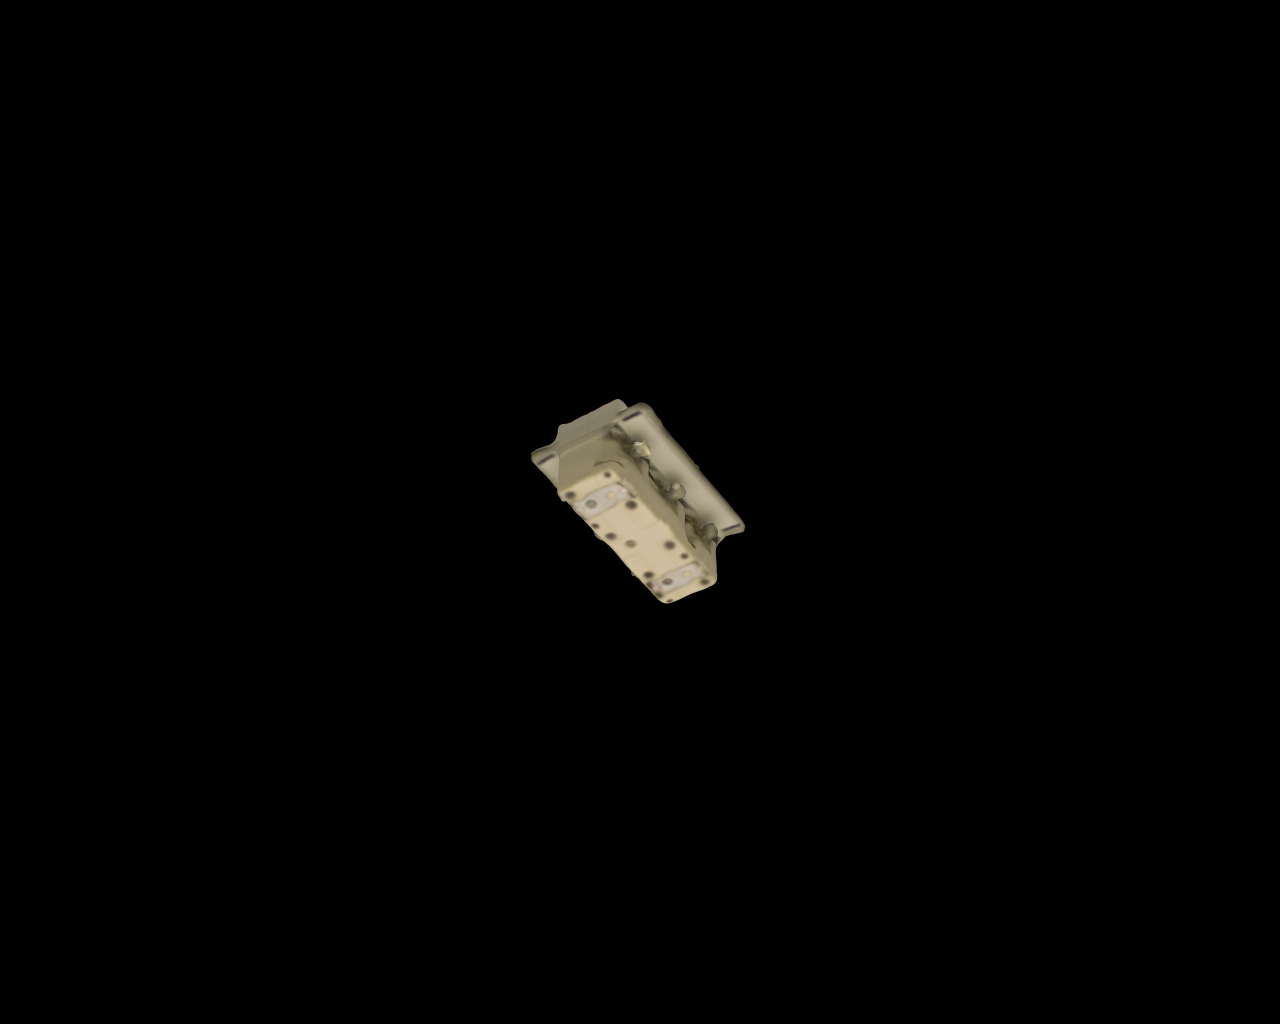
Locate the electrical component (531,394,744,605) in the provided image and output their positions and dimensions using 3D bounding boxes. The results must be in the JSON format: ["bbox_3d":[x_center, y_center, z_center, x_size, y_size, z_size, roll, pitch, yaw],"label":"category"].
[{"bbox_3d":[0.001,-0.003,0.650,0.078,0.063,0.121,-24,-50,22],"label":"electrical component"}]
